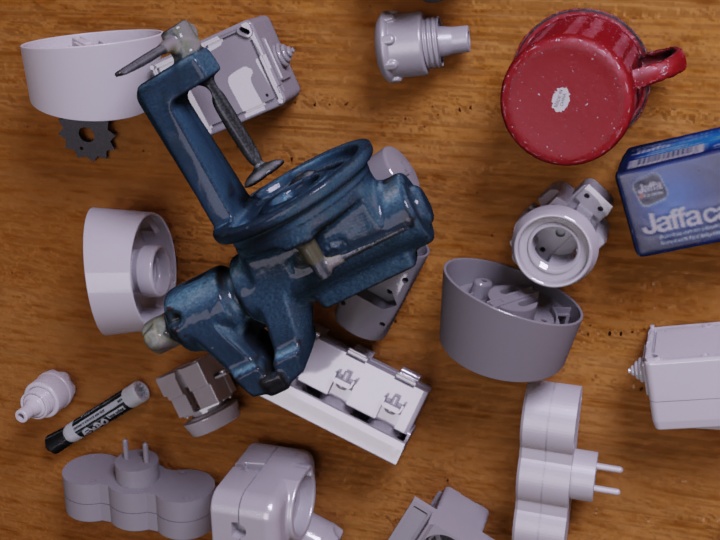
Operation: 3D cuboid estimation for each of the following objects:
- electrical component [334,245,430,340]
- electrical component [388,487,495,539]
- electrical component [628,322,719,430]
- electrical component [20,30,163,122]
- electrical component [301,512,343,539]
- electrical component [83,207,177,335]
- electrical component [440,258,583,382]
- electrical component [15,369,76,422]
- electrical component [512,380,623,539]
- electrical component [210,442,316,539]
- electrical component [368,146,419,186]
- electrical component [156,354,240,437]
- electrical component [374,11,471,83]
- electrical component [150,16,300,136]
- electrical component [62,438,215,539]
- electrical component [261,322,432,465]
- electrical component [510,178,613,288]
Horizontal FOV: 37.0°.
[{"bbox_3d":[0.000,0.000,0.792,0.079,0.043,0.077,29,116,6],"label":"electrical component"},{"bbox_3d":[0.054,0.237,0.854,0.079,0.063,0.121,30,116,5],"label":"electrical component"},{"bbox_3d":[0.233,0.074,0.733,0.096,0.061,0.061,-6,108,20],"label":"electrical component"},{"bbox_3d":[-0.191,-0.146,0.769,0.099,0.099,0.064,13,120,13],"label":"electrical component"},{"bbox_3d":[-0.049,0.220,0.892,0.062,0.043,0.043,26,116,8],"label":"electrical component"},{"bbox_3d":[-0.181,0.001,0.825,0.064,0.099,0.099,-1,110,12],"label":"electrical component"},{"bbox_3d":[0.102,0.030,0.740,0.099,0.099,0.064,15,120,12],"label":"electrical component"},{"bbox_3d":[-0.270,0.110,0.913,0.035,0.061,0.035,6,112,16],"label":"electrical component"},{"bbox_3d":[0.155,0.150,0.793,0.074,0.052,0.138,7,112,15],"label":"electrical component"},{"bbox_3d":[-0.072,0.182,0.856,0.059,0.095,0.053,6,112,16],"label":"electrical component"},{"bbox_3d":[0.006,-0.055,0.770,0.078,0.040,0.040,-33,97,26],"label":"electrical component"},{"bbox_3d":[-0.128,0.101,0.872,0.066,0.048,0.055,-24,93,24],"label":"electrical component"},{"bbox_3d":[0.042,-0.152,0.720,0.062,0.048,0.048,-3,109,12],"label":"electrical component"},{"bbox_3d":[-0.087,-0.138,0.762,0.096,0.061,0.061,-21,103,16],"label":"electrical component"},{"bbox_3d":[-0.190,0.178,0.917,0.138,0.052,0.073,7,112,16],"label":"electrical component"},{"bbox_3d":[-0.012,0.089,0.817,0.121,0.079,0.063,26,94,8],"label":"electrical component"},{"bbox_3d":[0.135,-0.022,0.731,0.058,0.057,0.078,43,117,-1],"label":"electrical component"}]
